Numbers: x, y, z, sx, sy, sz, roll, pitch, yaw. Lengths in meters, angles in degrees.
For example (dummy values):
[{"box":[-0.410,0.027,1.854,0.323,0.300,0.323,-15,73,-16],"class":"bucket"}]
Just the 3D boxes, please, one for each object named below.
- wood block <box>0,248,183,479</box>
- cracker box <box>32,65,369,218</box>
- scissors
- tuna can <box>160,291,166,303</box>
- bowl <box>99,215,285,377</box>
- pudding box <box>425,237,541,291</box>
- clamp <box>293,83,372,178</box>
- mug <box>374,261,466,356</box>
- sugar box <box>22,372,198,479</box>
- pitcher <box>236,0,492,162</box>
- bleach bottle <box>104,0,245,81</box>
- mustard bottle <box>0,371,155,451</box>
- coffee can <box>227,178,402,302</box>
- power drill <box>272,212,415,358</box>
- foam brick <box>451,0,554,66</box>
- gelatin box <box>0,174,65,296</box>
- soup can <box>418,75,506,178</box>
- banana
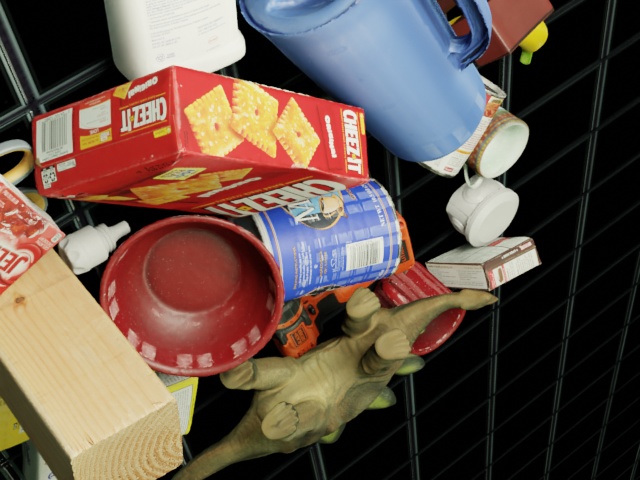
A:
[{"box":[-0.203,0.106,0.851,0.090,0.206,0.090,-27,143,-26],"class":"wood block"},{"box":[-0.089,-0.068,0.836,0.213,0.164,0.072,6,76,-50],"class":"cracker box"},{"box":[-0.291,0.002,0.820,0.201,0.016,0.096,-42,147,-5],"class":"scissors"},{"box":[-0.127,0.044,1.028,0.086,0.034,0.086,-29,143,-24],"class":"tuna can"},{"box":[-0.114,0.041,0.952,0.162,0.055,0.162,-3,117,-5],"class":"bowl"},{"box":[0.198,0.029,1.308,0.089,0.114,0.039,-25,102,-29],"class":"pudding box"},{"box":[0.035,-0.118,1.031,0.209,0.036,0.165,11,119,-51],"class":"clamp"},{"box":[0.110,0.076,1.282,0.093,0.082,0.117,-53,146,10],"class":"mug"},{"box":[-0.212,0.185,1.077,0.175,0.048,0.093,-16,137,-32],"class":"sugar box"},{"box":[0.057,-0.164,0.883,0.145,0.149,0.242,-46,141,4],"class":"pitcher"},{"box":[-0.107,-0.230,0.735,0.102,0.068,0.251,-27,140,-27],"class":"bleach bottle"},{"box":[-0.225,0.128,0.987,0.191,0.058,0.096,-16,137,-37],"class":"mustard bottle"},{"box":[-0.007,0.001,1.030,0.140,0.103,0.103,-12,135,-24],"class":"coffee can"},{"box":[0.010,0.035,1.153,0.187,0.057,0.184,-36,150,-10],"class":"power drill"},{"box":[0.175,-0.214,1.026,0.078,0.051,0.053,-45,-166,-26],"class":"foam brick"},{"box":[-0.248,-0.004,0.816,0.073,0.030,0.089,-43,149,-4],"class":"gelatin box"},{"box":[0.138,-0.125,1.113,0.068,0.069,0.102,4,123,-50],"class":"soup can"},{"box":[0.179,-0.209,1.096,0.197,0.037,0.070,-6,130,-44],"class":"banana"}]
